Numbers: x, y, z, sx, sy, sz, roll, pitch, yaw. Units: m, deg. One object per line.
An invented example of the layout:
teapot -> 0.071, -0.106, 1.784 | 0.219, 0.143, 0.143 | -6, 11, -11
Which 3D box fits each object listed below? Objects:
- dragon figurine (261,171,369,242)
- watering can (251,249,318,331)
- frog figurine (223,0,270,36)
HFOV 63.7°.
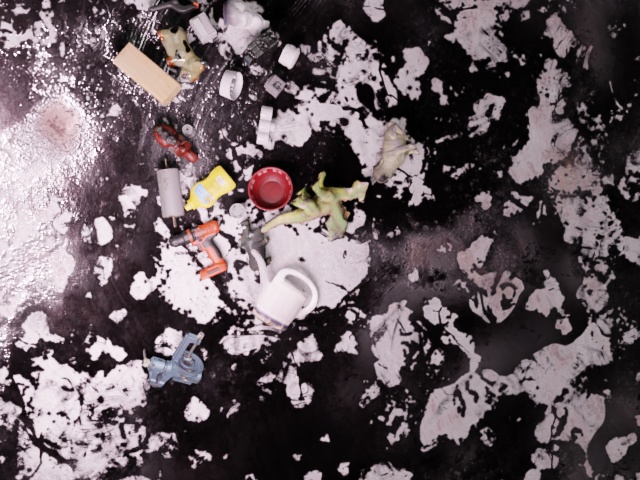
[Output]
dragon figurine -> 0.006, -0.095, 1.879 | 0.411, 0.123, 0.240 | -42, 106, -4
watering can -> -0.160, 0.189, 1.839 | 0.344, 0.105, 0.225 | 35, 85, -29
frog figurine -> -0.255, -0.773, 1.786 | 0.159, 0.139, 0.121 | -3, 111, -8
